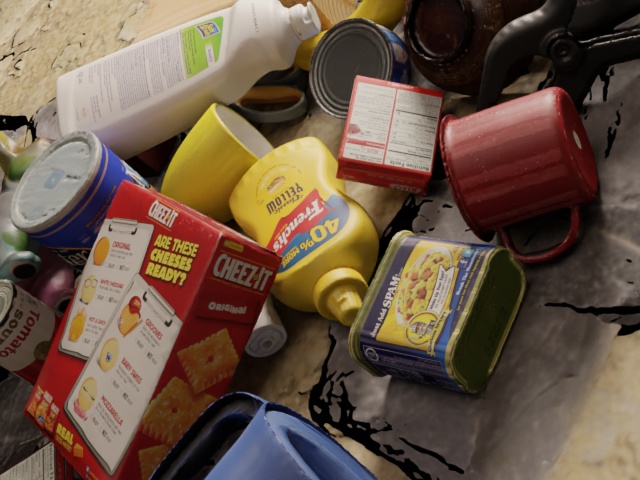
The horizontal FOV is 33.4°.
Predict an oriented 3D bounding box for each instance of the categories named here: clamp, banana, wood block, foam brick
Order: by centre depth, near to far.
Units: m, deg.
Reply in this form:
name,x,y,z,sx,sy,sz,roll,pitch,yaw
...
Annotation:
name,x,y,z,sx,sy,sz,roll,pitch,yaw
clamp,0.172,-0.149,0.762,0.172,0.120,0.039,-34,4,19
clamp,0.170,-0.198,0.826,0.210,0.036,0.165,25,115,35
banana,0.031,-0.197,0.945,0.198,0.069,0.037,-29,33,44
wood block,-0.073,-0.225,1.059,0.206,0.090,0.090,-13,49,35
foam brick,-0.195,-0.104,1.080,0.053,0.078,0.051,-6,55,42

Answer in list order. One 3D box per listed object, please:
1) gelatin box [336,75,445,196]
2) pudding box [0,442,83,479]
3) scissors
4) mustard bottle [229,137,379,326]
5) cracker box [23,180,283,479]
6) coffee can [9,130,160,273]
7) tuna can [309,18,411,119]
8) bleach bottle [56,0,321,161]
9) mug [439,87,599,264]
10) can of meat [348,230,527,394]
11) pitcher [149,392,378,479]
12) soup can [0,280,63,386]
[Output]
name,x,y,z,sx,sy,sz,roll,pitch,yaw
gelatin box,0.056,-0.082,0.840,0.073,0.030,0.089,11,59,3
pudding box,-0.243,0.229,0.873,0.114,0.039,0.090,-32,41,15
scissors,-0.099,-0.149,1.027,0.202,0.016,0.096,9,50,22
mustard bottle,-0.006,0.001,0.832,0.096,0.058,0.192,-35,40,6
cracker box,-0.134,0.079,0.834,0.164,0.072,0.214,26,93,50
coffee can,-0.187,-0.015,0.946,0.103,0.140,0.103,-24,44,26
tuna can,0.034,-0.143,0.909,0.086,0.033,0.086,-3,85,36
bleach bottle,-0.116,-0.147,0.965,0.251,0.068,0.102,-20,64,16
mug,0.140,-0.042,0.722,0.082,0.093,0.117,-18,78,25
can of meat,0.080,0.048,0.715,0.084,0.057,0.102,7,64,43
pitcher,-0.066,0.220,0.648,0.243,0.145,0.149,-48,8,4
soup can,-0.260,0.089,0.956,0.069,0.102,0.068,-24,44,25
